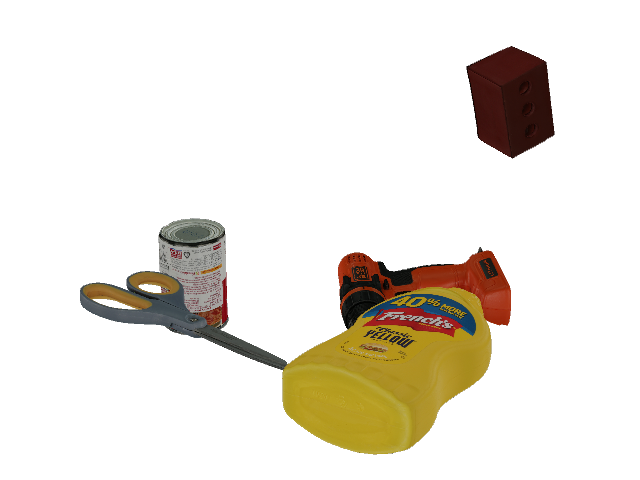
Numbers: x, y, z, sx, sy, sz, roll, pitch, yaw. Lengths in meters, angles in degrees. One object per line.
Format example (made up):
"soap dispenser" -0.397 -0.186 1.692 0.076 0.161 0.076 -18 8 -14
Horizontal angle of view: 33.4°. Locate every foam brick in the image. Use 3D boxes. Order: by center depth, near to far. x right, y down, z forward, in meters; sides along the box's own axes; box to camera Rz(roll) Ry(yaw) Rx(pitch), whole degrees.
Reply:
"foam brick" 0.171 -0.125 0.960 0.053 0.078 0.051 -28 37 -16

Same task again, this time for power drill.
"power drill" 0.114 0.065 1.199 0.187 0.057 0.184 -2 28 -3

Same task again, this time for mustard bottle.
"mustard bottle" 0.063 0.076 0.730 0.096 0.058 0.191 10 23 31

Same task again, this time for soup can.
"soup can" -0.130 0.036 1.090 0.068 0.102 0.068 0 23 0

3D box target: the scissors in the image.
"scissors" -0.103 0.061 0.885 0.202 0.016 0.096 13 23 17
